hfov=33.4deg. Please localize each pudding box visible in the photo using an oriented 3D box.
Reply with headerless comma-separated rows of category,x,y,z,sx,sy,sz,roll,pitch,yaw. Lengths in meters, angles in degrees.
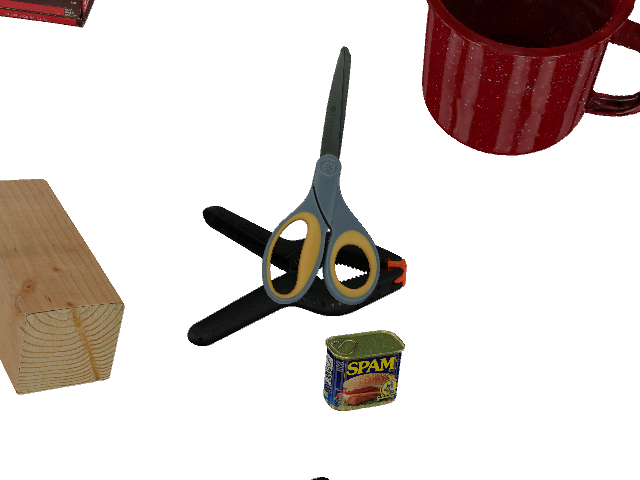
pudding box,-0.234,-0.225,0.899,0.090,0.039,0.113,8,36,-5

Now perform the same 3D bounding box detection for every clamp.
clamp,-0.025,0.039,1.015,0.210,0.164,0.036,5,-40,6

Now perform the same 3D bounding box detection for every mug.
mug,0.101,-0.090,0.490,0.117,0.093,0.081,19,-29,12

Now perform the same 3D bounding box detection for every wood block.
wood block,-0.267,0.035,0.990,0.090,0.091,0.206,-6,37,-34

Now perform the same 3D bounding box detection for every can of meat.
can of meat,0.055,0.172,1.402,0.102,0.084,0.057,-5,25,-21

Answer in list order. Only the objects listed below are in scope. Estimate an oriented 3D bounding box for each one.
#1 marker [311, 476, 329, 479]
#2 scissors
marker,-0.004,0.197,0.679,0.020,0.121,0.020,4,32,-3
scissors,0.021,-0.040,0.803,0.096,0.201,0.016,24,-9,1
